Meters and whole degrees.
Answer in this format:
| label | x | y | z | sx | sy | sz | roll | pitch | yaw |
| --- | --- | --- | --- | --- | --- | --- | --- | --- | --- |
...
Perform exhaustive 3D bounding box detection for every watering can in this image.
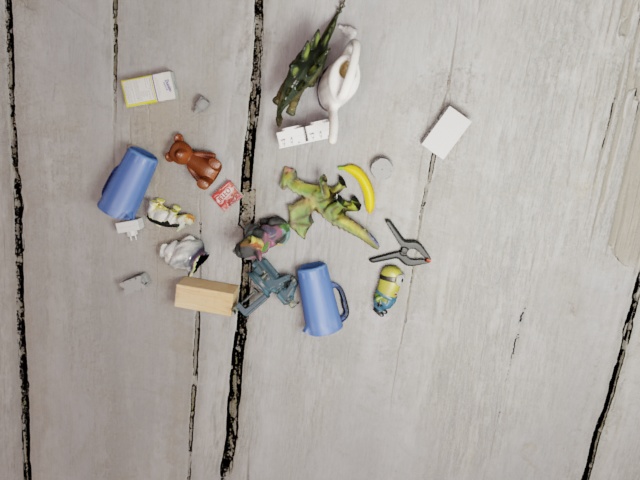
| label | x | y | z | sx | sy | sz | roll | pitch | yaw |
| --- | --- | --- | --- | --- | --- | --- | --- | --- | --- |
| watering can | 0.051 | -0.452 | 1.604 | 0.104 | 0.224 | 0.349 | 17 | 85 | -15 |

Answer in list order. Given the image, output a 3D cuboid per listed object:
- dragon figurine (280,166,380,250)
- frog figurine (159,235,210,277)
| label | x | y | z | sx | sy | sz | roll | pitch | yaw |
| --- | --- | --- | --- | --- | --- | --- | --- | --- | --- |
| dragon figurine | 0.005 | -0.090 | 1.781 | 0.240 | 0.124 | 0.409 | -30 | 96 | 28 |
| frog figurine | -0.491 | 0.040 | 1.827 | 0.160 | 0.120 | 0.139 | 28 | 71 | 7 |
